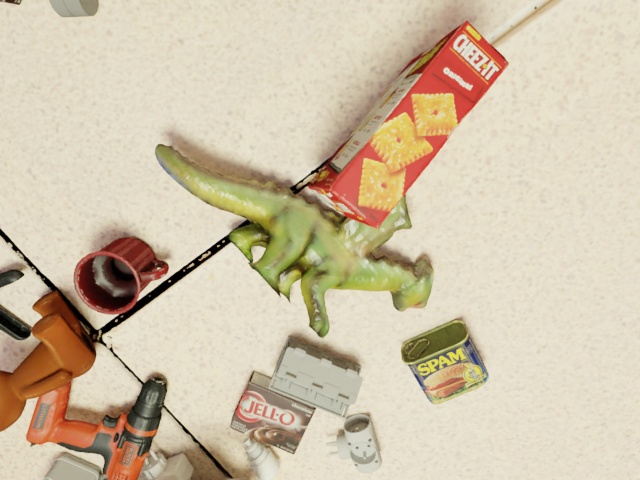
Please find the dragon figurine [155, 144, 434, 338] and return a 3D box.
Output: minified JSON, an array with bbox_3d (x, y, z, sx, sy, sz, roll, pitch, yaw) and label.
[{"bbox_3d":[0.002,-0.035,0.688,0.243,0.123,0.407,-41,102,-2],"label":"dragon figurine"}]
